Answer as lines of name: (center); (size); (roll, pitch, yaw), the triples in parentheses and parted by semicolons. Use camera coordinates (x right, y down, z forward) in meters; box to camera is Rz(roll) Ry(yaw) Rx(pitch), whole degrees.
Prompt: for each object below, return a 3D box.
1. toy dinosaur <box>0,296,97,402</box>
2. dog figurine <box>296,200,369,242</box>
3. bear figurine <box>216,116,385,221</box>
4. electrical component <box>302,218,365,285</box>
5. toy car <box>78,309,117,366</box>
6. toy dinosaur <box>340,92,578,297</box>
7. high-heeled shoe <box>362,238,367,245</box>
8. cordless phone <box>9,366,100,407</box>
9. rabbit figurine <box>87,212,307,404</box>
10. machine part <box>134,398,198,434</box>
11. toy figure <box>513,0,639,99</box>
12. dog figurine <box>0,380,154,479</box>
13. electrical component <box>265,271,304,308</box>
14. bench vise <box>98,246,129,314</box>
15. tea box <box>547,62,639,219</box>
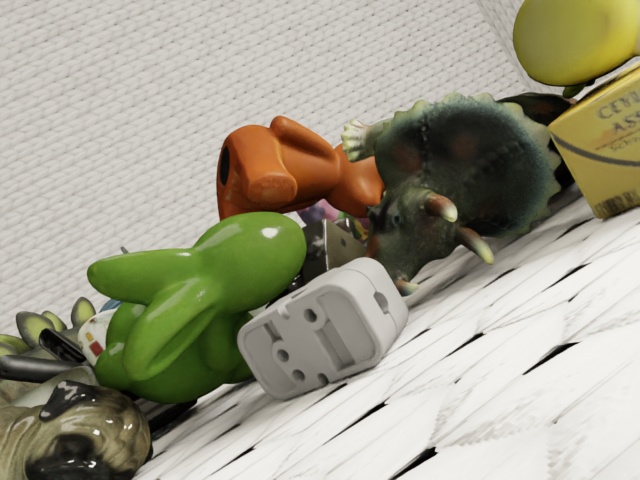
toy dinosaur: (-0.405, 0.204, 0.790); (0.105, 0.198, 0.471); (-34, -3, 38)
dog figurine: (0.041, -0.004, 0.729); (0.108, 0.191, 0.219); (16, 0, -33)
bear figurine: (0.002, -0.047, 0.524); (0.196, 0.132, 0.120); (6, -47, -26)
electrical component: (0.009, 0.028, 0.433); (0.045, 0.102, 0.078); (-23, -30, 31)
toy car: (-0.192, 0.115, 0.599); (0.056, 0.073, 0.201); (-42, -13, 3)
toy dinosaur: (0.166, -0.074, 0.468); (0.405, 0.131, 0.192); (-22, 15, -33)
high-heeled shoe: (-0.001, -0.002, 0.611); (0.249, 0.145, 0.086); (-32, 1, 15)
cordless phone: (-0.291, 0.148, 0.505); (0.147, 0.184, 0.089); (-31, 5, -11)
rabbit figurine: (-0.090, 0.037, 0.398); (0.170, 0.121, 0.159); (-45, -23, 29)
machine part: (-0.153, 0.153, 0.509); (0.084, 0.039, 0.139); (-37, 4, -12)
toy figure: (0.182, -0.146, 0.380); (0.089, 0.082, 0.180); (-43, 0, 22)
dog figurine: (-0.228, 0.129, 0.363); (0.190, 0.172, 0.121); (-38, 12, 3)
electrical component: (0.011, 0.040, 0.515); (0.119, 0.048, 0.074); (-34, -15, -27)
bench vise: (-0.235, 0.097, 0.774); (0.224, 0.129, 0.240); (-50, -3, -37)
tea box: (0.223, -0.084, 0.349); (0.098, 0.068, 0.169); (-29, 3, 38)
